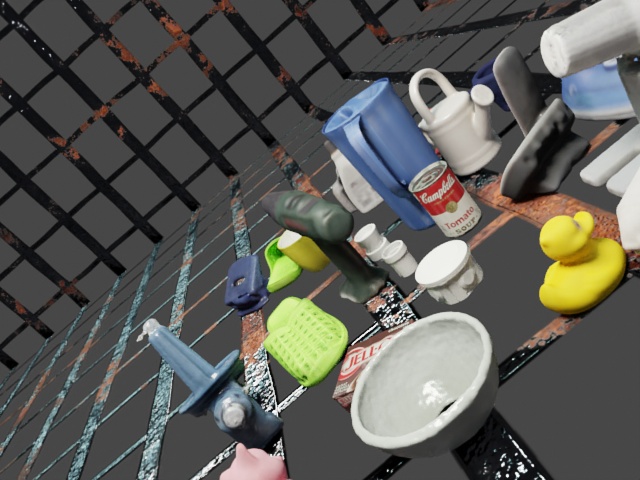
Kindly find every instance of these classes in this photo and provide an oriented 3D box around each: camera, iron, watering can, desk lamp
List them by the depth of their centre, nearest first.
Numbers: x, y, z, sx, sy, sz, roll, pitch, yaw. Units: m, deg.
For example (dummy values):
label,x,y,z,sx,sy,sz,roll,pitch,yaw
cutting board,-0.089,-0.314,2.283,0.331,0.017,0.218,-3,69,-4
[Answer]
label,x,y,z,sx,sy,sz,roll,pitch,yaw
desk lamp,0.363,-0.194,0.657,0.203,0.214,0.117,-40,19,5
iron,0.417,-0.255,0.802,0.119,0.142,0.257,-48,20,-18
watering can,0.233,-0.219,1.004,0.172,0.194,0.101,-26,24,39
camera,0.095,-0.154,1.280,0.143,0.101,0.137,-34,20,21

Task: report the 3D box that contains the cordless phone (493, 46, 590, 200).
label,x,y,z,sx,sy,sz,roll,pitch,yaw
cordless phone,0.278,-0.163,0.803,0.148,0.185,0.094,-51,21,-25

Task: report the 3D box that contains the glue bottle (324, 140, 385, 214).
label,x,y,z,sx,sy,sz,roll,pitch,yaw
glue bottle,0.067,-0.139,1.187,0.078,0.173,0.037,-36,20,17

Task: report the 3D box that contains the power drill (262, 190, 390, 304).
label,x,y,z,sx,sy,sz,roll,pitch,yaw
power drill,0.009,0.003,0.931,0.076,0.209,0.229,-47,19,-16

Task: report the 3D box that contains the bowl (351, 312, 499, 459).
label,x,y,z,sx,sy,sz,roll,pitch,yaw
bowl,0.116,0.158,0.582,0.167,0.075,0.167,-36,19,15

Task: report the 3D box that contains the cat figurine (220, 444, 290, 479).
label,x,y,z,sx,sy,sz,roll,pitch,yaw
cat figurine,-0.049,0.264,0.605,0.067,0.118,0.127,-51,21,-26

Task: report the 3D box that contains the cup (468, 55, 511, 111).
label,x,y,z,sx,sy,sz,roll,pitch,yaw
cup,0.343,-0.284,1.088,0.118,0.095,0.091,-45,19,-9

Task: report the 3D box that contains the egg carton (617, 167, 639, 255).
label,x,y,z,sx,sy,sz,roll,pitch,yaw
egg carton,0.361,-0.045,0.557,0.150,0.069,0.107,-51,21,-25

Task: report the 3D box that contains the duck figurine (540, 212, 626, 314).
label,x,y,z,sx,sy,sz,roll,pitch,yaw
duck figurine,0.259,0.018,0.595,0.105,0.086,0.077,-46,19,-13

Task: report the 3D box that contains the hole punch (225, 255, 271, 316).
label,x,y,z,sx,sy,sz,roll,pitch,yaw
hole punch,-0.158,0.097,1.237,0.108,0.091,0.101,-26,24,38

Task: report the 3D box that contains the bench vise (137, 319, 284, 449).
label,x,y,z,sx,sy,sz,roll,pitch,yaw
bench vise,-0.152,0.192,0.811,0.206,0.220,0.122,-14,33,54

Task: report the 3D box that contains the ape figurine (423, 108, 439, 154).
label,x,y,z,sx,sy,sz,roll,pitch,yaw
ape figurine,0.243,-0.227,1.161,0.076,0.092,0.078,-36,20,16
